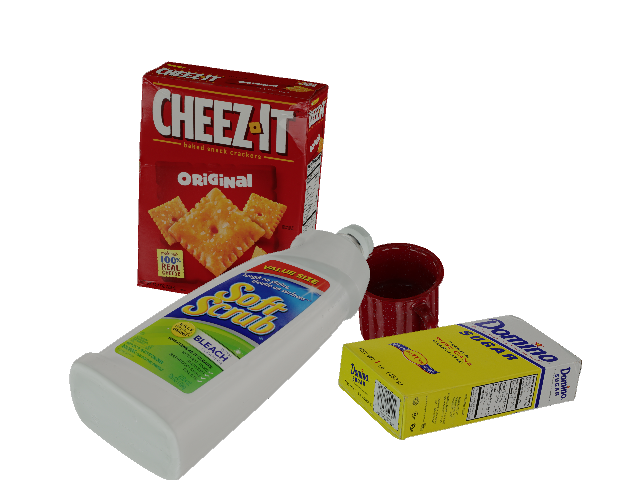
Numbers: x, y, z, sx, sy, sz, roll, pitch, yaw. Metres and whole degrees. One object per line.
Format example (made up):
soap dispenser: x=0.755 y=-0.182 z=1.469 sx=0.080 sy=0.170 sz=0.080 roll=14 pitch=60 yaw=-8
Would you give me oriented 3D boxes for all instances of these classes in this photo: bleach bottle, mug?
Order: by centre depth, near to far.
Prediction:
bleach bottle: x=-0.051 y=0.057 z=0.758 sx=0.103 sy=0.068 sz=0.250 roll=28 pitch=46 yaw=25
mug: x=0.085 y=0.068 z=1.079 sx=0.093 sy=0.081 sz=0.117 roll=-22 pitch=41 yaw=-21

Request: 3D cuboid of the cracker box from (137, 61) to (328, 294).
cracker box: x=-0.087 y=-0.049 z=1.014 sx=0.164 sy=0.214 sz=0.072 roll=10 pitch=22 yaw=11

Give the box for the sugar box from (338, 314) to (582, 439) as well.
sugar box: x=0.113 y=0.106 z=0.863 sx=0.175 sy=0.048 sz=0.093 roll=-10 pitch=27 yaw=-28
